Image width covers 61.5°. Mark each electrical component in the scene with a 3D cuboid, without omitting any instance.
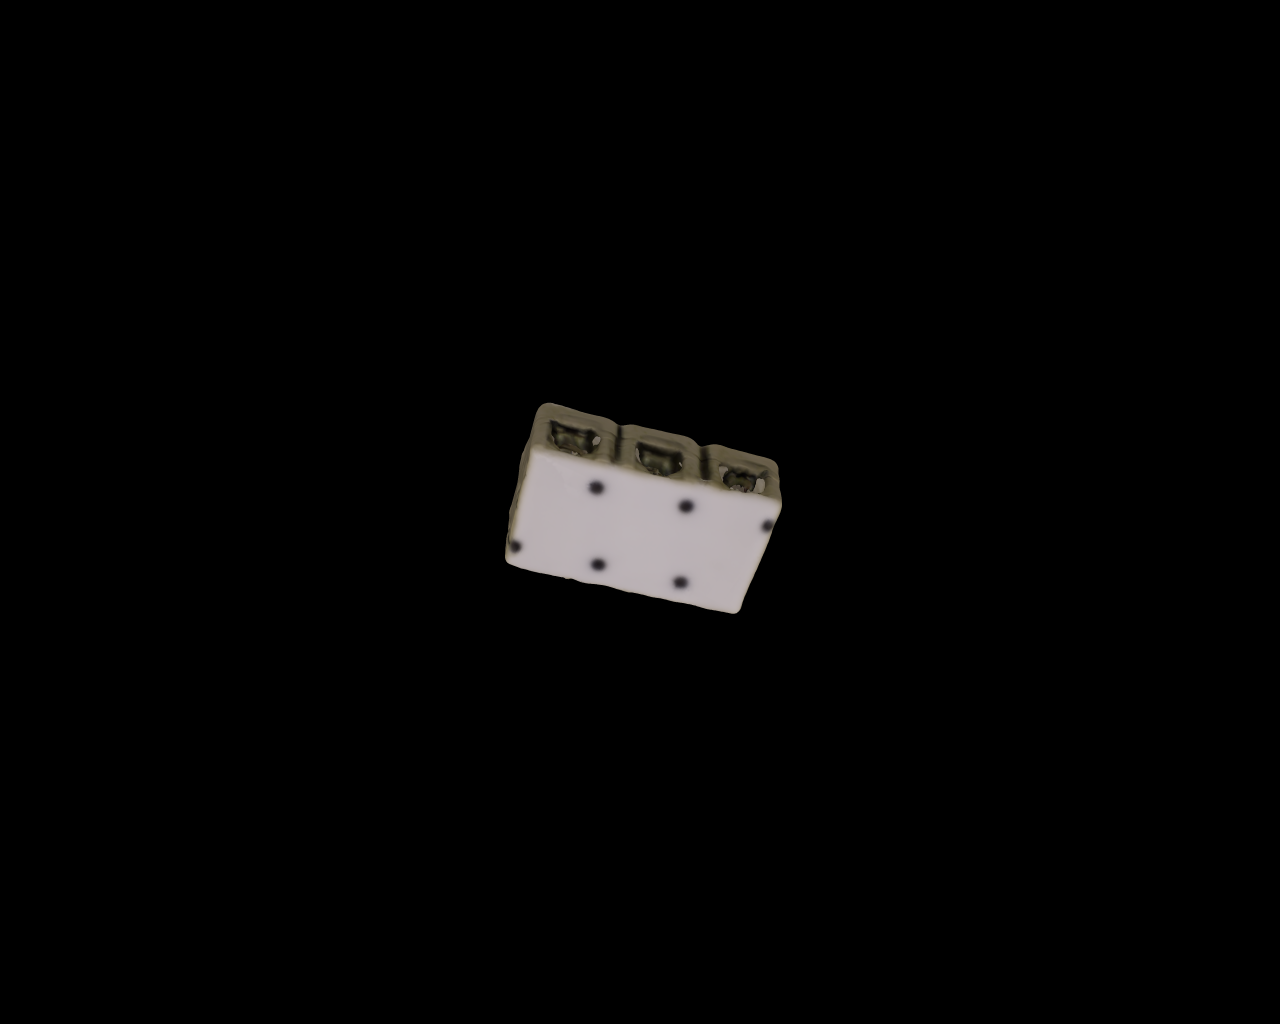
[{"bbox_3d":[0.001,-0.003,0.650,0.150,0.089,0.062,14,33,-9],"label":"electrical component"}]
